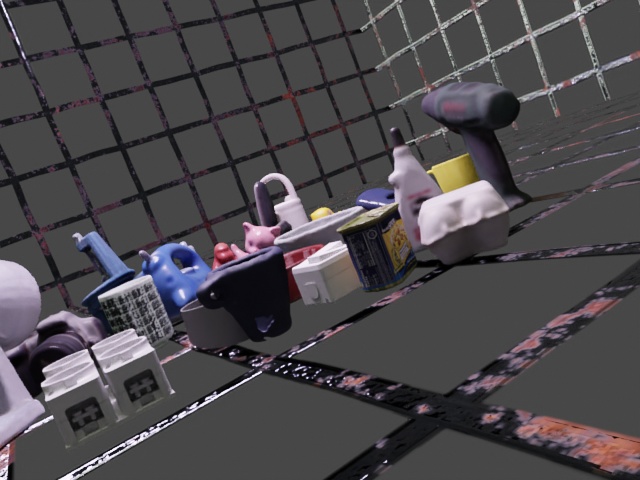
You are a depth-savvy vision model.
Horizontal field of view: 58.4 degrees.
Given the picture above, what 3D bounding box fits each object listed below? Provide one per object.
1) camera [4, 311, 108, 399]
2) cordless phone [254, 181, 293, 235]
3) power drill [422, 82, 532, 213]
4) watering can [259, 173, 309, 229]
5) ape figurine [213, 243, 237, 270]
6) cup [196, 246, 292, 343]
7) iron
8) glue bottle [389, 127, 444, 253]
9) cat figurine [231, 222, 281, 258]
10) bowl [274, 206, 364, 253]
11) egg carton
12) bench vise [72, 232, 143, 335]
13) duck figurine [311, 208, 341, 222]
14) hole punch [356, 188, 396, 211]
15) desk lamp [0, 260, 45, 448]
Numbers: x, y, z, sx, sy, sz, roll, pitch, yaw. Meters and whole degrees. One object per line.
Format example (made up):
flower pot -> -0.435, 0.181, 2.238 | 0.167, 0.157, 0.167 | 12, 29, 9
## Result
camera -> -0.392, 0.167, 0.833 | 0.143, 0.101, 0.136 | -22, 6, -9
cordless phone -> -0.116, -0.034, 1.239 | 0.094, 0.185, 0.147 | -21, 6, 5
power drill -> 0.234, -0.141, 0.864 | 0.076, 0.208, 0.229 | -23, 6, -10
watering can -> -0.089, -0.067, 1.391 | 0.101, 0.194, 0.173 | -22, 6, -3
ape figurine -> -0.201, 0.051, 1.228 | 0.078, 0.092, 0.076 | -24, 7, -18
cup -> -0.077, 0.069, 0.633 | 0.091, 0.095, 0.118 | -16, 8, 40
iron -> -0.254, 0.065, 1.059 | 0.118, 0.141, 0.258 | -20, 6, 10
glue bottle -> 0.131, -0.074, 0.797 | 0.078, 0.173, 0.037 | -22, 6, -4
cat figurine -> -0.125, 0.020, 1.117 | 0.127, 0.118, 0.067 | -16, 8, 40
bowl -> 0.009, 0.004, 1.004 | 0.167, 0.075, 0.167 | -21, 6, 3
egg carton -> 0.174, -0.023, 0.698 | 0.107, 0.069, 0.150 | -20, 6, 14
bench vise -> -0.403, 0.069, 1.164 | 0.207, 0.220, 0.121 | -21, 6, 5
duck figurine -> 0.009, -0.021, 1.168 | 0.104, 0.086, 0.077 | -22, 6, -8
hole punch -> 0.134, -0.059, 1.047 | 0.100, 0.091, 0.109 | -17, 7, 33
desk lamp -> -0.415, 0.133, 0.679 | 0.118, 0.213, 0.203 | -21, 6, 6
